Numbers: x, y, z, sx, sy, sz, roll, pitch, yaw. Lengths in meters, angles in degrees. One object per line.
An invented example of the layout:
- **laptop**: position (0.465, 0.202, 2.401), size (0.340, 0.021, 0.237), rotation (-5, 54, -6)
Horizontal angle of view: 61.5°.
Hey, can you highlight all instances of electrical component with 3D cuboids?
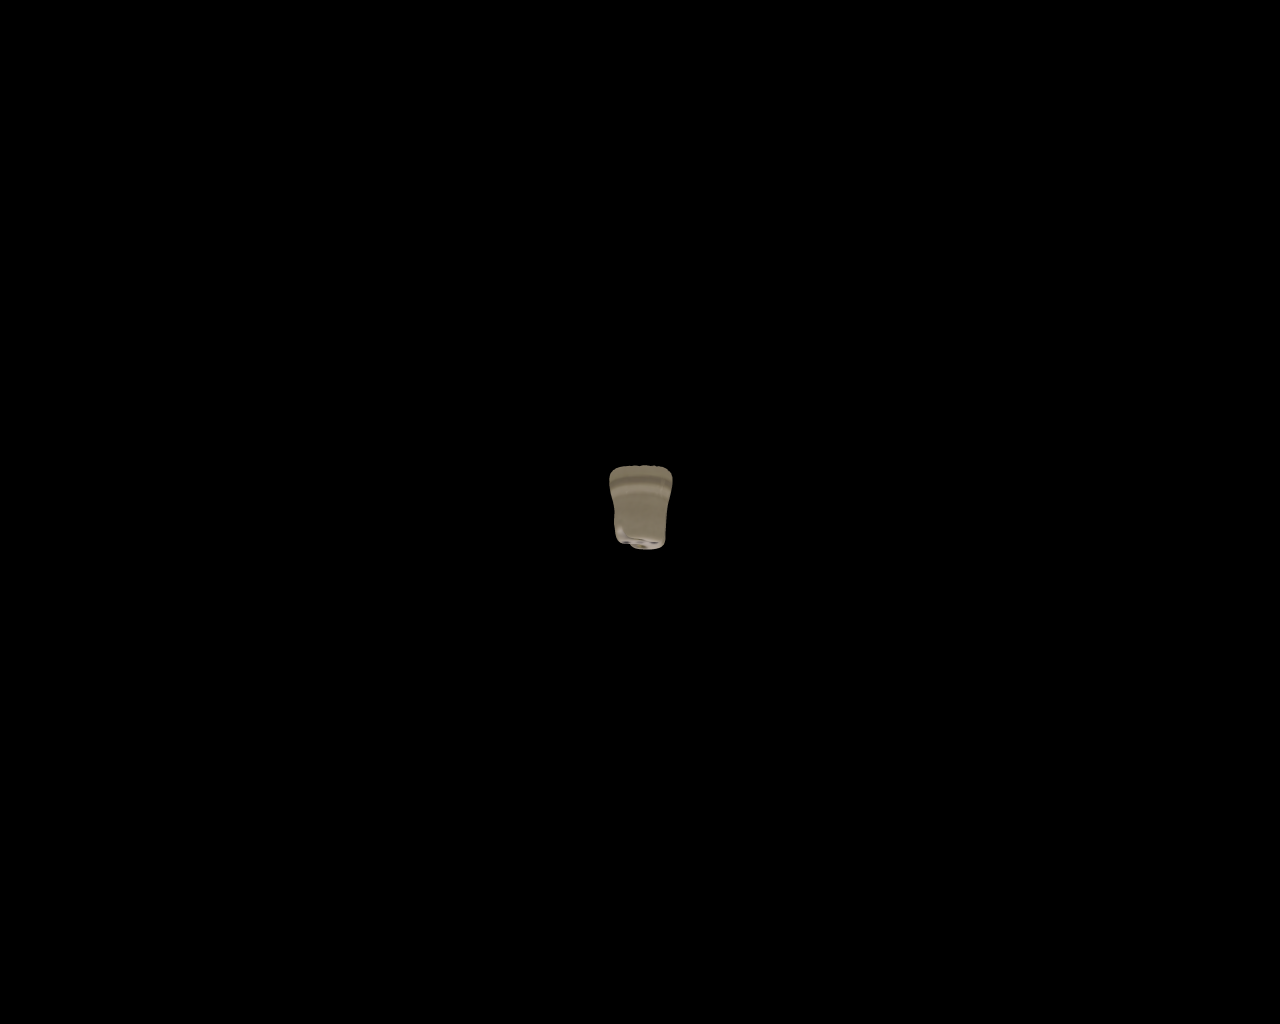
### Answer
- **electrical component**: position (0.001, -0.003, 0.650), size (0.040, 0.046, 0.040), rotation (0, -15, 0)
